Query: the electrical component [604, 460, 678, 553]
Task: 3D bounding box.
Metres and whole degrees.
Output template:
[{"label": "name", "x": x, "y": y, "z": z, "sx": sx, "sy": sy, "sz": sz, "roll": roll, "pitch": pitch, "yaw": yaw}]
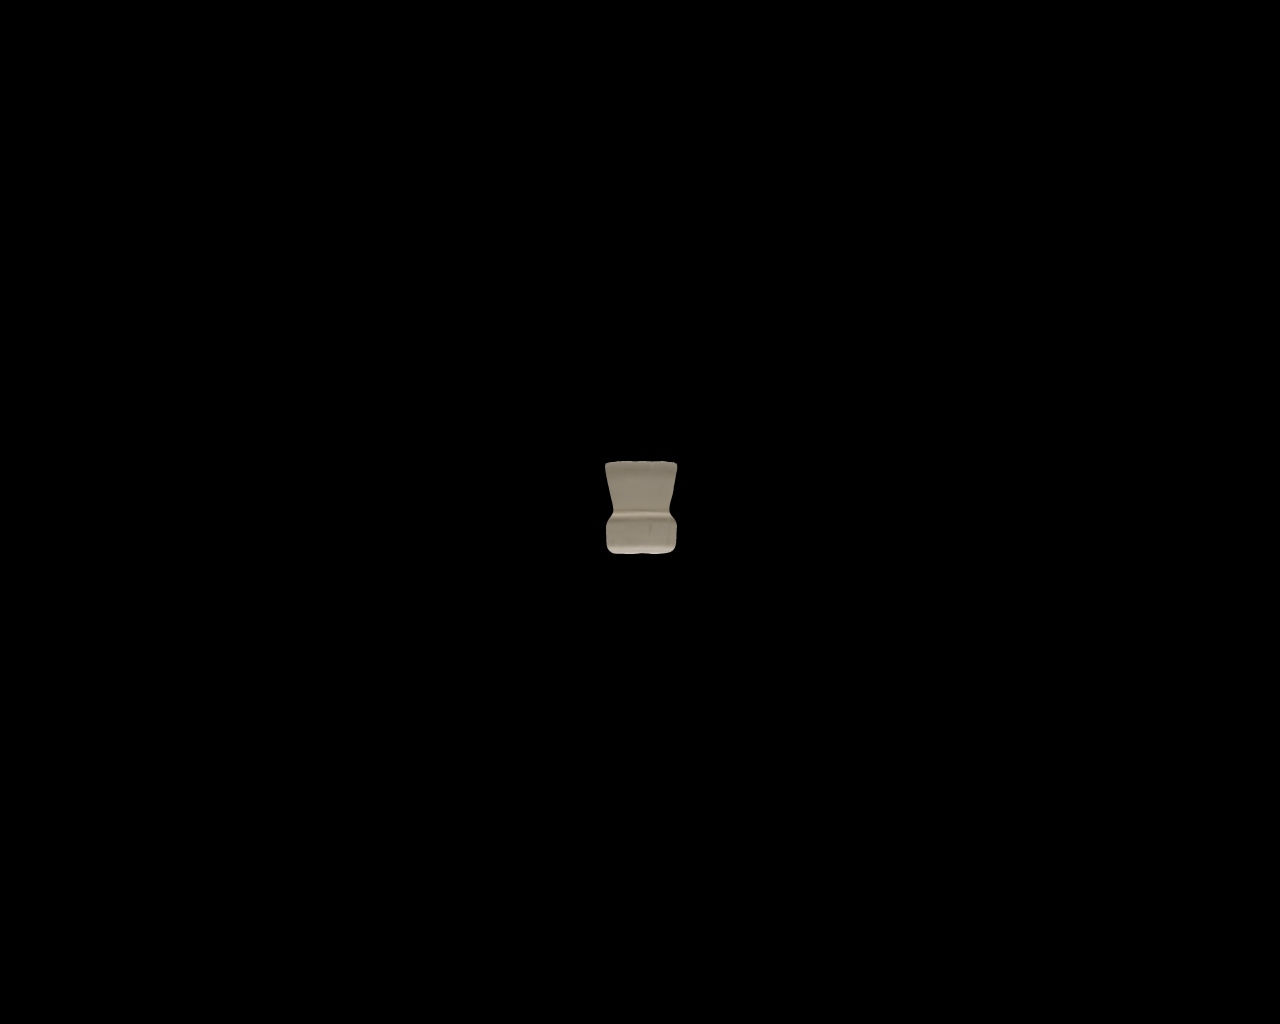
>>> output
[{"label": "electrical component", "x": 0.001, "y": -0.003, "z": 0.650, "sx": 0.045, "sy": 0.055, "sz": 0.045, "roll": 0, "pitch": -2, "yaw": 0}]
